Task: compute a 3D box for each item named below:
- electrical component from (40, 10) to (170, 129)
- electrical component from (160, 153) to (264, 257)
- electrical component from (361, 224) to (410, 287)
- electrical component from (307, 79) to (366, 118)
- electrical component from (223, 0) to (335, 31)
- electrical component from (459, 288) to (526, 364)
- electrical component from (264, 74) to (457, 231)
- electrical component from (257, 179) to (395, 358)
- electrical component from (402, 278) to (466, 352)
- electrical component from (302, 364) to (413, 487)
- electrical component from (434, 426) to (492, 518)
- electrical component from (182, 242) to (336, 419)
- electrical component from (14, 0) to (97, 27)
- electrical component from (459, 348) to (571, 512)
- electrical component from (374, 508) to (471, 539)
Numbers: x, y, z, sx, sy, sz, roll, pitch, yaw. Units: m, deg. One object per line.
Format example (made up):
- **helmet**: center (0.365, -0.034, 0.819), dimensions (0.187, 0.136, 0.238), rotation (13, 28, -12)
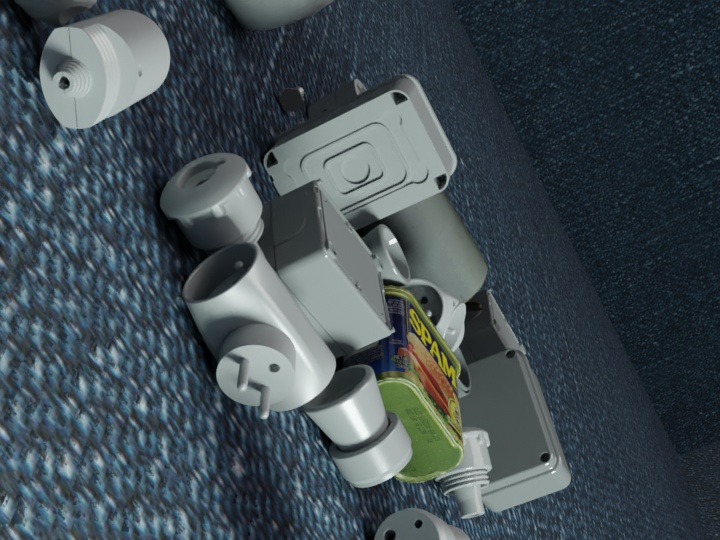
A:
- **electrical component**: center (-0.118, -0.091, 0.484), dimensions (0.043, 0.043, 0.081), rotation (62, 16, -14)
- **electrical component**: center (-0.069, -0.025, 0.551), dimensions (0.048, 0.048, 0.062), rotation (-95, 163, -51)
- **electrical component**: center (0.000, 0.000, 0.724), dimensions (0.045, 0.055, 0.045), rotation (57, 17, -28)
- **electrical component**: center (-0.012, -0.124, 0.895), dimensions (0.055, 0.047, 0.055), rotation (57, 17, -28)
- **electrical component**: center (-0.053, -0.219, 0.796), dimensions (0.108, 0.108, 0.060), rotation (-94, 160, -54)
- **electrical component**: center (0.113, 0.077, 0.979), dimensions (0.096, 0.061, 0.061), rotation (58, 17, -27)
- **electrical component**: center (0.001, -0.076, 0.737), dimensions (0.078, 0.113, 0.057), rotation (61, 18, -15)
- **electrical component**: center (-0.025, 0.008, 0.615), dimensions (0.096, 0.061, 0.061), rotation (52, 20, -41)
- **electrical component**: center (0.041, 0.052, 0.778), dimensions (0.079, 0.044, 0.077), rotation (-67, 160, -8)
- **electrical component**: center (-0.001, 0.088, 0.605), dimensions (0.055, 0.045, 0.045), rotation (62, 15, -16)
- **electrical component**: center (0.074, 0.146, 0.775), dimensions (0.048, 0.048, 0.062), rotation (35, 40, -62)
- **electrical component**: center (-0.049, 0.038, 0.518), dimensions (0.077, 0.043, 0.079), rotation (57, 17, -29)
- **electrical component**: center (-0.145, -0.141, 0.472), dimensions (0.062, 0.043, 0.043), rotation (47, 24, -49)
- **electrical component**: center (0.117, 0.130, 0.878), dimensions (0.057, 0.078, 0.113), rotation (50, 21, -54)
- **electrical component**: center (0.037, 0.163, 0.616), dimensions (0.055, 0.045, 0.045), rotation (43, 27, -55)
